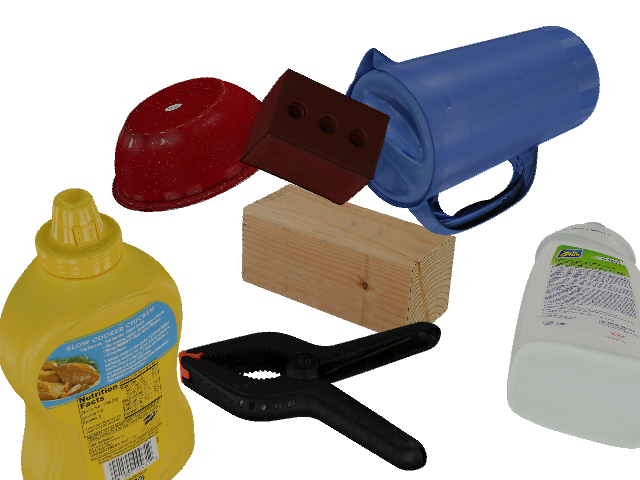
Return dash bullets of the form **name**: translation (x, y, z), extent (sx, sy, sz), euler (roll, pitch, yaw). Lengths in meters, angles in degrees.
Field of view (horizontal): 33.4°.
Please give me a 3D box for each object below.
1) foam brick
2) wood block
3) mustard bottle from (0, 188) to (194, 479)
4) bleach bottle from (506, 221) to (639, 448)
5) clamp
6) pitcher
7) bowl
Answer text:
- **foam brick**: translation (-0.004, -0.067, 0.704), extent (0.078, 0.053, 0.051), euler (22, -25, -14)
- **wood block**: translation (0.025, 0.020, 1.115), extent (0.206, 0.091, 0.090), euler (19, 31, 29)
- **mustard bottle**: translation (-0.116, 0.058, 0.552), extent (0.096, 0.192, 0.058), euler (-24, 43, -30)
- **bleach bottle**: translation (0.199, 0.048, 0.774), extent (0.103, 0.068, 0.250), euler (13, 27, 12)
- **clamp**: translation (-0.005, 0.104, 0.840), extent (0.210, 0.036, 0.164), euler (8, 31, 14)
- **pitcher**: translation (0.156, -0.119, 1.032), extent (0.242, 0.149, 0.145), euler (-22, 45, -29)
- **bowl**: translation (-0.114, -0.092, 0.908), extent (0.162, 0.055, 0.162), euler (-16, 32, 10)
